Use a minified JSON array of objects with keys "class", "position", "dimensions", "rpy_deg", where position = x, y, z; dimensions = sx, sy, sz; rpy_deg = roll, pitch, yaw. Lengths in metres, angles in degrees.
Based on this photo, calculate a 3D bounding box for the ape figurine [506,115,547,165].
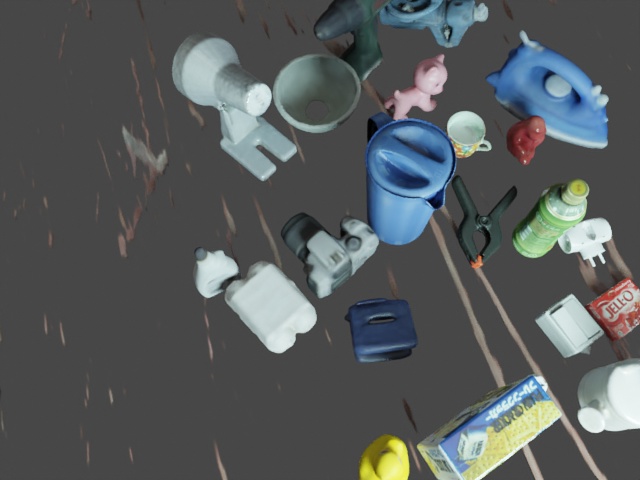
[{"class":"ape figurine","position":[0.386,-0.195,1.057],"dimensions":[0.078,0.092,0.076],"rpy_deg":[-23,71,-7]}]

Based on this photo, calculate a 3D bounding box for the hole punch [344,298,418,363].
[{"class":"hole punch","position":[0.098,0.144,0.938],"dimensions":[0.108,0.091,0.101],"rpy_deg":[-7,70,-1]}]

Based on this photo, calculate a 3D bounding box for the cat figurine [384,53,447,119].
[{"class":"cat figurine","position":[0.188,-0.293,1.083],"dimensions":[0.128,0.118,0.067],"rpy_deg":[-29,72,-9]}]

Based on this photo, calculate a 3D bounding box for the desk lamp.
[{"class":"desk lamp","position":[-0.147,-0.242,1.020],"dimensions":[0.203,0.213,0.118],"rpy_deg":[40,75,14]}]

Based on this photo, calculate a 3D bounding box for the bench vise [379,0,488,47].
[{"class":"bench vise","position":[0.222,-0.485,1.099],"dimensions":[0.207,0.220,0.121],"rpy_deg":[0,70,2]}]

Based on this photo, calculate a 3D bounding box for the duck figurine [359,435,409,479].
[{"class":"duck figurine","position":[0.098,0.347,0.866],"dimensions":[0.077,0.086,0.105],"rpy_deg":[23,72,9]}]

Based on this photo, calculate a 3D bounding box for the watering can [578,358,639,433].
[{"class":"watering can","position":[0.462,0.231,0.844],"dimensions":[0.100,0.194,0.173],"rpy_deg":[41,76,15]}]

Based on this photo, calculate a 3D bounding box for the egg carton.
[{"class":"egg carton","position":[-0.082,0.110,0.966],"dimensions":[0.107,0.069,0.150],"rpy_deg":[-42,74,-13]}]

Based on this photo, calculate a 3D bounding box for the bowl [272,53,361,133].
[{"class":"bowl","position":[-0.005,-0.270,1.101],"dimensions":[0.167,0.075,0.167],"rpy_deg":[0,70,1]}]

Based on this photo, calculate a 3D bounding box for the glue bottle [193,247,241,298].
[{"class":"glue bottle","position":[-0.178,0.045,0.936],"dimensions":[0.078,0.173,0.037],"rpy_deg":[-27,71,-8]}]

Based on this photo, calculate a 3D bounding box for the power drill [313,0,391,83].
[{"class":"power drill","position":[0.072,-0.395,1.075],"dimensions":[0.075,0.208,0.230],"rpy_deg":[36,75,14]}]

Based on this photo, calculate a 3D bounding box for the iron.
[{"class":"iron","position":[0.446,-0.281,1.061],"dimensions":[0.258,0.141,0.119],"rpy_deg":[38,75,14]}]

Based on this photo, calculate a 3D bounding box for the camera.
[{"class":"camera","position":[0.009,0.004,0.986],"dimensions":[0.143,0.101,0.136],"rpy_deg":[-41,74,-13]}]
